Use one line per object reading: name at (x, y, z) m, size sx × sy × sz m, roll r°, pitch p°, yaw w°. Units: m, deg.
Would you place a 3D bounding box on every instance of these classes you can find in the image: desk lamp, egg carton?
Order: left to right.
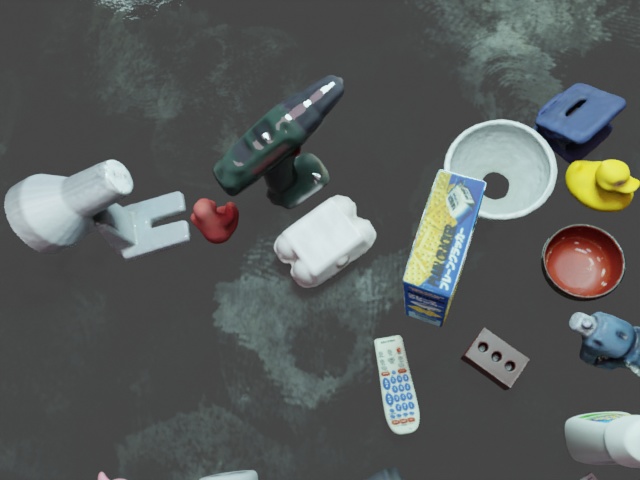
desk lamp at (-0.341, -0.047, 0.902) m, size 0.203 × 0.214 × 0.118 m, roll -17°, pitch 70°, yaw 3°
egg carton at (0.008, 0.003, 0.907) m, size 0.150 × 0.069 × 0.107 m, roll -37°, pitch 70°, yaw -4°

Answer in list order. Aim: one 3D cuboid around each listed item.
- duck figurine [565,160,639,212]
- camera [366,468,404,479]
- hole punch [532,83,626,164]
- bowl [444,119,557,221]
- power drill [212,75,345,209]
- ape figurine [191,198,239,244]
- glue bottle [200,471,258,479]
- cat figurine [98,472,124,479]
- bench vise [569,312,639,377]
duck figurine at (0.429, -0.093, 0.864) m, size 0.104 × 0.086 × 0.077 m, roll 32°, pitch 80°, yaw 17°
camera at (0.065, 0.378, 0.759) m, size 0.137 × 0.101 × 0.143 m, roll -29°, pitch 70°, yaw -1°
hole punch at (0.400, -0.191, 0.898) m, size 0.109 × 0.091 × 0.101 m, roll -41°, pitch 71°, yaw -6°
bowl at (0.276, -0.098, 0.895) m, size 0.167 × 0.075 × 0.167 m, roll -3°, pitch 72°, yaw 8°
power drill at (-0.049, -0.135, 0.888) m, size 0.229 × 0.209 × 0.075 m, roll -36°, pitch 70°, yaw -4°
ape figurine at (-0.178, -0.039, 0.938) m, size 0.077 × 0.092 × 0.076 m, roll 3°, pitch 73°, yaw 10°
glue bottle at (-0.139, 0.335, 0.766) m, size 0.078 × 0.173 × 0.037 m, roll -8°, pitch 71°, yaw 7°
cat figurine at (-0.280, 0.391, 0.800) m, size 0.067 × 0.118 × 0.128 m, roll -4°, pitch 71°, yaw 8°
bench vise at (0.429, 0.145, 0.715) m, size 0.207 × 0.220 × 0.121 m, roll 1°, pitch 72°, yaw 10°
